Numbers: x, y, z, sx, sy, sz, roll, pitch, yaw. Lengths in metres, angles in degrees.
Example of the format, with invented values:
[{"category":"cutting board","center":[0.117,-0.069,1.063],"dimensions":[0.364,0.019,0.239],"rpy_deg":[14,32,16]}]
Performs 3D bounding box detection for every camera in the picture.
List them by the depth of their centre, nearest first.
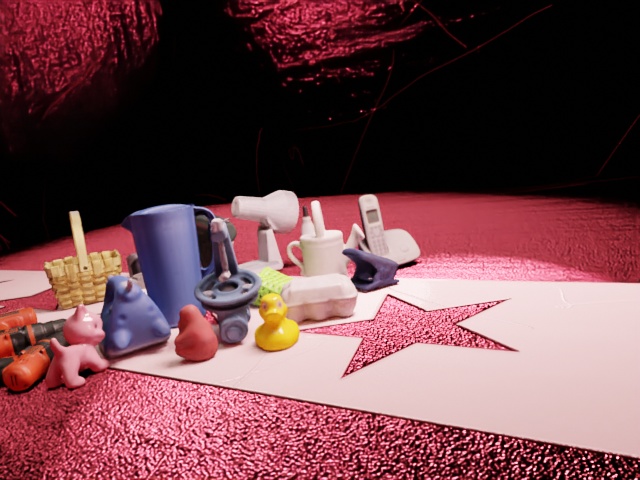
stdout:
[{"category":"camera","center":[-0.476,0.060,1.674],"dimensions":[0.143,0.101,0.136],"rpy_deg":[-15,12,-36]}]

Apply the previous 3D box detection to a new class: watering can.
[{"category":"watering can","center":[0.012,0.004,1.321],"dimensions":[0.173,0.194,0.100],"rpy_deg":[-11,10,-17]}]

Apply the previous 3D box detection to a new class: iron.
[{"category":"iron","center":[-0.373,0.127,1.081],"dimensions":[0.119,0.141,0.257],"rpy_deg":[-14,12,-32]}]

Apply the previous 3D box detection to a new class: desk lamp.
[{"category":"desk lamp","center":[-0.154,-0.023,1.556],"dimensions":[0.204,0.213,0.117],"rpy_deg":[-14,12,-33]}]

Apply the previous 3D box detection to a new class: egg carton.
[{"category":"egg carton","center":[-0.004,0.110,1.090],"dimensions":[0.150,0.069,0.107],"rpy_deg":[-8,10,-2]}]

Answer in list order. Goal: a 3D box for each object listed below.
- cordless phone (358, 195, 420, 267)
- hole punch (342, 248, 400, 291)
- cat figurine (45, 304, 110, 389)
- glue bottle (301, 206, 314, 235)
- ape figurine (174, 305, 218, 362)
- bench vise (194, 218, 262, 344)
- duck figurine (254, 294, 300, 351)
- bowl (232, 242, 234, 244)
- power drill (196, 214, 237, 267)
[{"category":"cordless phone","center":[0.160,-0.023,1.386],"dimensions":[0.148,0.185,0.093],"rpy_deg":[-14,11,-31]},{"category":"hole punch","center":[0.110,0.055,1.253],"dimensions":[0.101,0.091,0.108],"rpy_deg":[-13,11,-25]},{"category":"cat figurine","center":[-0.400,0.167,0.944],"dimensions":[0.067,0.118,0.128],"rpy_deg":[-6,10,13]},{"category":"glue bottle","center":[-0.027,-0.002,1.452],"dimensions":[0.037,0.173,0.078],"rpy_deg":[-8,10,-1]},{"category":"ape figurine","center":[-0.210,0.152,0.952],"dimensions":[0.078,0.092,0.075],"rpy_deg":[-17,13,-42]},{"category":"bench vise","center":[-0.184,0.064,1.060],"dimensions":[0.122,0.220,0.206],"rpy_deg":[-13,11,-25]},{"category":"duck figurine","center":[-0.078,0.132,0.976],"dimensions":[0.077,0.086,0.104],"rpy_deg":[-9,10,-4]},{"category":"bowl","center":[-0.332,0.051,1.688],"dimensions":[0.167,0.075,0.167],"rpy_deg":[-8,10,2]},{"category":"power drill","center":[-0.292,0.023,1.418],"dimensions":[0.228,0.208,0.076],"rpy_deg":[0,13,38]}]
